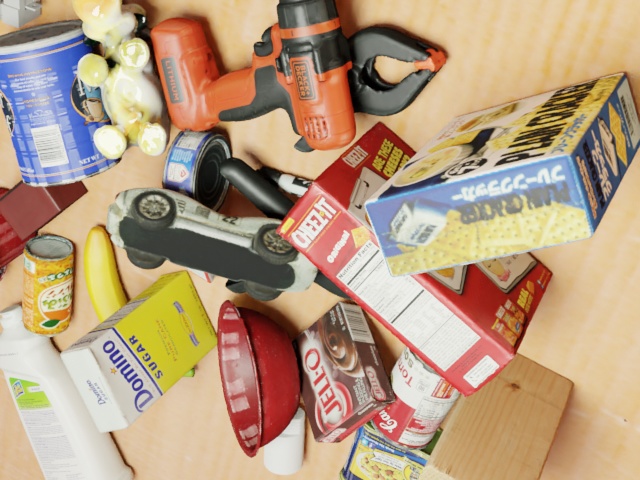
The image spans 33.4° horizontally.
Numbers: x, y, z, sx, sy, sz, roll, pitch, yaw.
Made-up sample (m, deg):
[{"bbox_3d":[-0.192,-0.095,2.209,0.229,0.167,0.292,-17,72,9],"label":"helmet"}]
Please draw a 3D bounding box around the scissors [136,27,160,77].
[{"bbox_3d":[-0.211,-0.215,1.041,0.096,0.016,0.202,-36,95,34],"label":"scissors"}]

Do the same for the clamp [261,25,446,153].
[{"bbox_3d":[0.025,-0.153,0.945,0.172,0.039,0.120,-17,110,33],"label":"clamp"}]

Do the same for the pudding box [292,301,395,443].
[{"bbox_3d":[0.019,0.131,1.053,0.090,0.039,0.113,-43,50,34],"label":"pudding box"}]

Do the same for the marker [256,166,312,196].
[{"bbox_3d":[-0.008,-0.047,1.024,0.121,0.020,0.020,18,121,17],"label":"marker"}]

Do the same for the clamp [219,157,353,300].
[{"bbox_3d":[-0.007,0.001,1.028,0.210,0.036,0.164,10,131,20],"label":"clamp"}]

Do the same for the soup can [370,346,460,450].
[{"bbox_3d":[0.098,0.146,1.038,0.068,0.068,0.102,30,123,9],"label":"soup can"}]

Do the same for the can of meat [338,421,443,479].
[{"bbox_3d":[0.079,0.225,1.095,0.102,0.057,0.084,24,120,13],"label":"can of meat"}]

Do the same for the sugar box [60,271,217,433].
[{"bbox_3d":[-0.179,0.110,1.090,0.048,0.176,0.093,-15,106,31],"label":"sugar box"}]

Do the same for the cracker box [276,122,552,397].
[{"bbox_3d":[0.086,0.013,0.921,0.214,0.164,0.072,41,123,2],"label":"cracker box"}]

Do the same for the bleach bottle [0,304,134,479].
[{"bbox_3d":[-0.314,0.193,1.267,0.103,0.068,0.251,-11,107,29],"label":"bleach bottle"}]

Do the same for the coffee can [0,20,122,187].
[{"bbox_3d":[-0.262,-0.136,1.053,0.103,0.102,0.140,0,114,26],"label":"coffee can"}]

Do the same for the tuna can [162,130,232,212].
[{"bbox_3d":[-0.117,-0.064,1.029,0.034,0.086,0.086,11,118,19],"label":"tuna can"}]

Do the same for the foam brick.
[{"bbox_3d":[-0.299,-0.045,1.147,0.078,0.052,0.051,-31,98,35],"label":"foam brick"}]

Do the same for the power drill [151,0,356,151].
[{"bbox_3d":[-0.061,-0.166,0.935,0.188,0.057,0.184,2,111,38],"label":"power drill"}]

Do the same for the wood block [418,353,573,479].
[{"bbox_3d":[0.150,0.192,0.952,0.091,0.205,0.090,27,123,11],"label":"wood block"}]

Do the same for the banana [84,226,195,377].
[{"bbox_3d":[-0.214,0.079,1.180,0.070,0.037,0.198,-29,101,16],"label":"banana"}]

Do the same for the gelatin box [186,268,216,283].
[{"bbox_3d":[-0.137,0.004,1.077,0.073,0.030,0.089,31,166,9],"label":"gelatin box"}]

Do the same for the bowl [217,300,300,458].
[{"bbox_3d":[-0.060,0.137,1.089,0.055,0.162,0.162,-7,119,-18],"label":"bowl"}]

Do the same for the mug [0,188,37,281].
[{"bbox_3d":[-0.369,0.003,1.187,0.093,0.081,0.117,13,119,20],"label":"mug"}]
